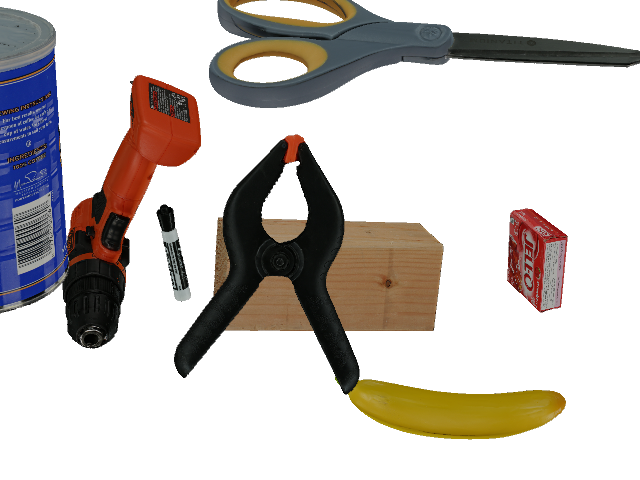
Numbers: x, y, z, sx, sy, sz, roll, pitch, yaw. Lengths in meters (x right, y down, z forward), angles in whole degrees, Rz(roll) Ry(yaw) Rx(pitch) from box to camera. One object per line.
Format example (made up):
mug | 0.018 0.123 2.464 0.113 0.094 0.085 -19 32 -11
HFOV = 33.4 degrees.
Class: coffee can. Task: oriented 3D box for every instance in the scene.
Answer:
coffee can | -0.191 -0.045 0.575 0.103 0.140 0.103 3 27 -1

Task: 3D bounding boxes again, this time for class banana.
banana | 0.110 0.136 0.885 0.198 0.037 0.069 8 33 0

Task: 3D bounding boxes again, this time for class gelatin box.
gelatin box | 0.229 0.020 1.137 0.030 0.089 0.073 -11 29 -16

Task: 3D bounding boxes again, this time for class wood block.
wood block | 0.004 0.033 1.039 0.206 0.091 0.090 2 15 -12

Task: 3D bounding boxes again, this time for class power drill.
power drill | -0.160 -0.026 0.871 0.057 0.188 0.184 20 28 -24

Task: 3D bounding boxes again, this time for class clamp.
clamp | -0.037 0.018 0.693 0.120 0.171 0.039 -2 2 -10

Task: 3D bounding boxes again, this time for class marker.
marker | -0.166 0.014 1.205 0.020 0.121 0.020 -6 31 3

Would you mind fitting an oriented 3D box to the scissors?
scissors | 0.037 -0.081 0.487 0.202 0.016 0.096 17 50 18
